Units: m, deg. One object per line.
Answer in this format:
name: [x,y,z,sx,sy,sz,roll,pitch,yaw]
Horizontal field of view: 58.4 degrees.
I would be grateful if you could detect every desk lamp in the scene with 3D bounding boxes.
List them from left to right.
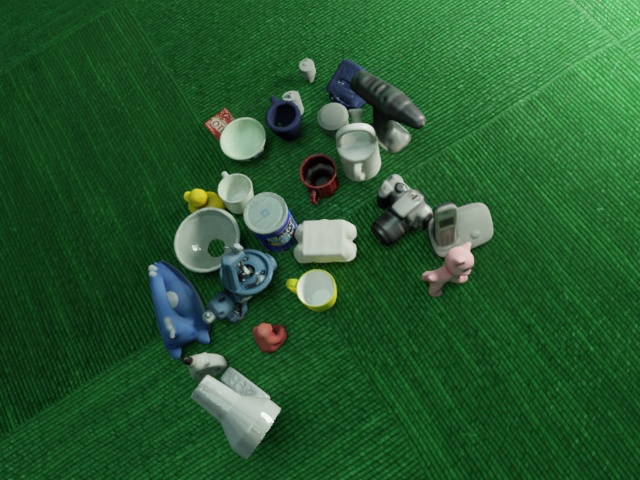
desk lamp: [-0.173,0.353,1.192,0.202,0.214,0.118,32,78,18]

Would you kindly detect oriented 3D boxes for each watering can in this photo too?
watering can: [0.087,-0.231,1.369,0.101,0.194,0.172,-23,68,1]

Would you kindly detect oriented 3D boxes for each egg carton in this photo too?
egg carton: [0.013,0.005,1.364,0.150,0.069,0.107,-3,70,8]

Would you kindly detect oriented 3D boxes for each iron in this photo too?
iron: [-0.355,0.139,1.337,0.118,0.141,0.258,-27,69,-1]

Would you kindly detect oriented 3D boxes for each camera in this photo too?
camera: [0.175,-0.065,1.345,0.137,0.101,0.143,-41,69,-6]

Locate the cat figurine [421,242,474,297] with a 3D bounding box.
cat figurine: [0.289,0.063,1.272,0.128,0.118,0.067,-30,68,-2]

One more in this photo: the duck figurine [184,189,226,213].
duck figurine: [-0.293,-0.097,1.441,0.104,0.086,0.077,12,73,13]

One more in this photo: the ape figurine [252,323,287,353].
ape figurine: [-0.120,0.214,1.298,0.077,0.092,0.076,20,75,16]

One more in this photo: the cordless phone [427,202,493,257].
cordless phone: [0.312,-0.042,1.269,0.147,0.185,0.094,-22,68,1]

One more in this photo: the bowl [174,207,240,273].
bowl: [-0.266,0.010,1.404,0.167,0.075,0.167,-3,70,8]

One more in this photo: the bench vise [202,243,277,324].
bench vise: [-0.185,0.099,1.281,0.121,0.220,0.207,18,74,15]

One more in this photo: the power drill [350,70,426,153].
power drill: [0.167,-0.299,1.372,0.076,0.209,0.229,-43,69,-7]

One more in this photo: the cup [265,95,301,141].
cup: [-0.093,-0.308,1.479,0.091,0.095,0.117,-29,69,-2]

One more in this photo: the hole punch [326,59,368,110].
hole punch: [0.078,-0.396,1.484,0.108,0.091,0.101,38,80,19]

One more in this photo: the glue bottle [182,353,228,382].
glue bottle: [-0.263,0.274,1.257,0.078,0.173,0.037,-30,68,-2]
